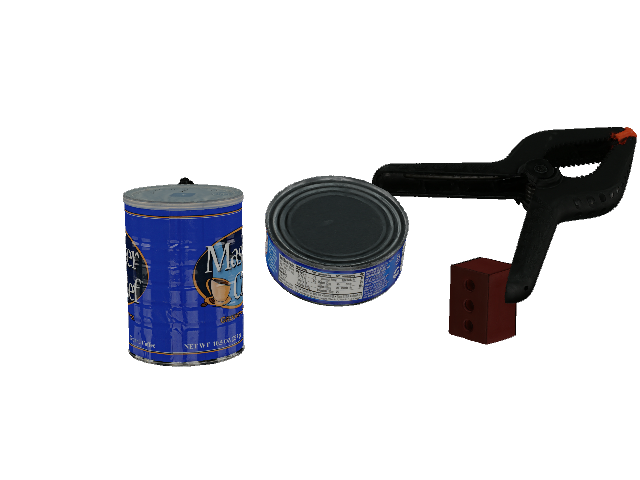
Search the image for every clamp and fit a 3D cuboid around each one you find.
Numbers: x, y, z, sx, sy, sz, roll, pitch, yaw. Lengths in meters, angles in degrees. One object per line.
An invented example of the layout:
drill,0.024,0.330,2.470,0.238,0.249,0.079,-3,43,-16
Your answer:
clamp,0.167,-0.033,0.808,0.209,0.036,0.165,-19,45,-20

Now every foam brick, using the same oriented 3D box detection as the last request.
foam brick,0.169,0.062,1.108,0.051,0.078,0.053,-14,19,-42

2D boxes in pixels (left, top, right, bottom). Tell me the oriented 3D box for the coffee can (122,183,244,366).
coffee can,-0.118,0.027,0.928,0.103,0.140,0.103,0,11,0

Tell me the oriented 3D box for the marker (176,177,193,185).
marker,-0.142,-0.013,1.180,0.020,0.121,0.020,-5,27,2

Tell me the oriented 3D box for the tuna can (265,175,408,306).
tuna can,0.009,0.000,0.644,0.086,0.034,0.086,2,41,-2
